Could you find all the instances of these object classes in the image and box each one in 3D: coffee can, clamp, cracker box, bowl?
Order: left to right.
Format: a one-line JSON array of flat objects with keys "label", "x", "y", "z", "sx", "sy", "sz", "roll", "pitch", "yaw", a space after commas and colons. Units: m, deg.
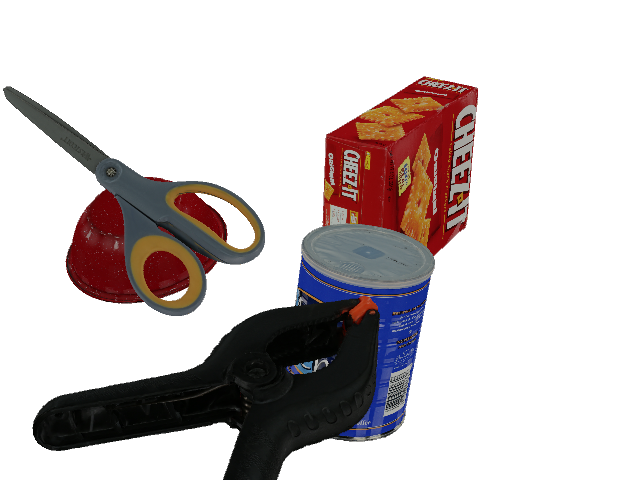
[{"label": "bowl", "x": -0.174, "y": -0.013, "z": 1.035, "sx": 0.162, "sy": 0.055, "sz": 0.162, "roll": -6, "pitch": 40, "yaw": 5}, {"label": "clamp", "x": -0.026, "y": 0.079, "z": 0.475, "sx": 0.171, "sy": 0.039, "sz": 0.120, "roll": -25, "pitch": 49, "yaw": -30}, {"label": "coffee can", "x": 0.028, "y": 0.071, "z": 0.839, "sx": 0.102, "sy": 0.140, "sz": 0.103, "roll": 7, "pitch": 24, "yaw": -3}, {"label": "cracker box", "x": 0.081, "y": -0.053, "z": 1.046, "sx": 0.072, "sy": 0.164, "sz": 0.213, "roll": 16, "pitch": 29, "yaw": 26}]

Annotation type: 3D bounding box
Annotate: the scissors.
[{"label": "scissors", "x": -0.133, "y": -0.022, "z": 0.670, "sx": 0.202, "sy": 0.096, "sz": 0.016, "roll": 23, "pitch": -15, "yaw": 9}]
